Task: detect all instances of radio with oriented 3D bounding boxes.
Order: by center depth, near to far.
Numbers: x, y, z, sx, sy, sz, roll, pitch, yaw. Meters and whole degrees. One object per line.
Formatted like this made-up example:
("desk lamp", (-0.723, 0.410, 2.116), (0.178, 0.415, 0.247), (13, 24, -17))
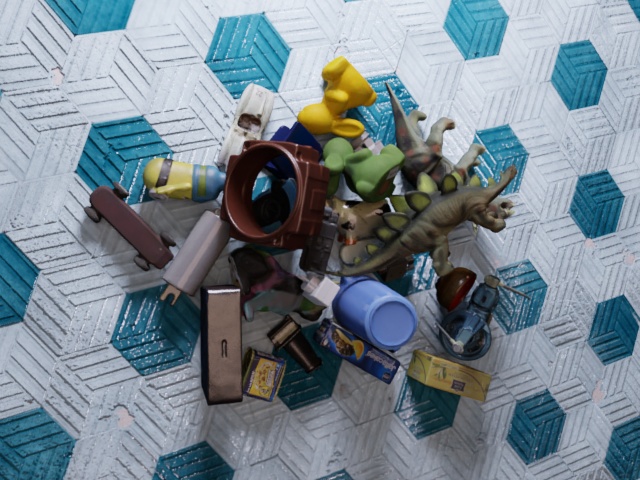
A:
("radio", (-0.203, 0.205, 1.096), (0.073, 0.131, 0.229), (0, 91, -18))

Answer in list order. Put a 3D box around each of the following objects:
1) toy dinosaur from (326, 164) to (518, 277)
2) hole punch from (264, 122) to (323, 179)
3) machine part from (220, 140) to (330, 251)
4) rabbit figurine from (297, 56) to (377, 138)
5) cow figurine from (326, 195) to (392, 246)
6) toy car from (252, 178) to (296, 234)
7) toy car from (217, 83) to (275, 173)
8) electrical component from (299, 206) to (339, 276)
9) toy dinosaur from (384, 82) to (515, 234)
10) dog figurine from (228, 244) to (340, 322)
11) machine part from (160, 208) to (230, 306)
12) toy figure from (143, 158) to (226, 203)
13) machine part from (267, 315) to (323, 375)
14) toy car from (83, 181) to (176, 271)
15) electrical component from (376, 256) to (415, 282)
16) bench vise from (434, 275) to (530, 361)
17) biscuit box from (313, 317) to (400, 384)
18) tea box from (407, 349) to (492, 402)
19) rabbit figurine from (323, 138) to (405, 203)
("toy dinosaur", (0.230, -0.028, 1.158), (0.471, 0.105, 0.198), (-38, 103, 0))
("hole punch", (-0.056, -0.182, 1.160), (0.115, 0.092, 0.142), (38, 77, -18))
("machine part", (-0.091, -0.088, 1.036), (0.087, 0.202, 0.200), (6, 95, -56))
("rabbit figurine", (0.030, -0.295, 1.186), (0.173, 0.122, 0.162), (-43, 112, 2))
("cow figurine", (0.067, -0.056, 1.201), (0.195, 0.085, 0.127), (-8, 99, -15))
("toy car", (-0.081, -0.056, 1.139), (0.103, 0.162, 0.109), (7, 61, -54))
("toy car", (-0.157, -0.232, 1.142), (0.073, 0.056, 0.201), (21, 84, -17))
("electrical component", (-0.002, -0.003, 1.104), (0.058, 0.115, 0.134), (13, 95, -5))
("toy dinosaur", (0.263, -0.172, 1.249), (0.405, 0.131, 0.192), (33, 81, -9))
("dog figurine", (-0.073, 0.090, 1.151), (0.219, 0.108, 0.191), (-11, 91, -21))
("machine part", (-0.248, 0.027, 1.107), (0.079, 0.079, 0.243), (34, 80, -15))
("toy figure", (-0.268, -0.121, 1.098), (0.180, 0.082, 0.089), (-1, 73, -10))
("machine part", (-0.051, 0.237, 1.194), (0.084, 0.039, 0.139), (-45, 101, -20))
("toy car", (-0.377, -0.025, 1.079), (0.089, 0.053, 0.202), (-45, 99, -7))
("electrical component", (0.172, 0.055, 1.247), (0.102, 0.078, 0.045), (-20, 59, -12))
("bench vise", (0.349, 0.191, 1.226), (0.129, 0.240, 0.223), (39, 112, 16))
("biscuit box", (0.085, 0.253, 1.223), (0.202, 0.063, 0.059), (32, 83, -15))
("tea box", (0.306, 0.320, 1.275), (0.169, 0.098, 0.068), (19, 85, -15))
("rabbit figurine", (0.067, -0.149, 1.152), (0.170, 0.121, 0.159), (37, 53, 24))
